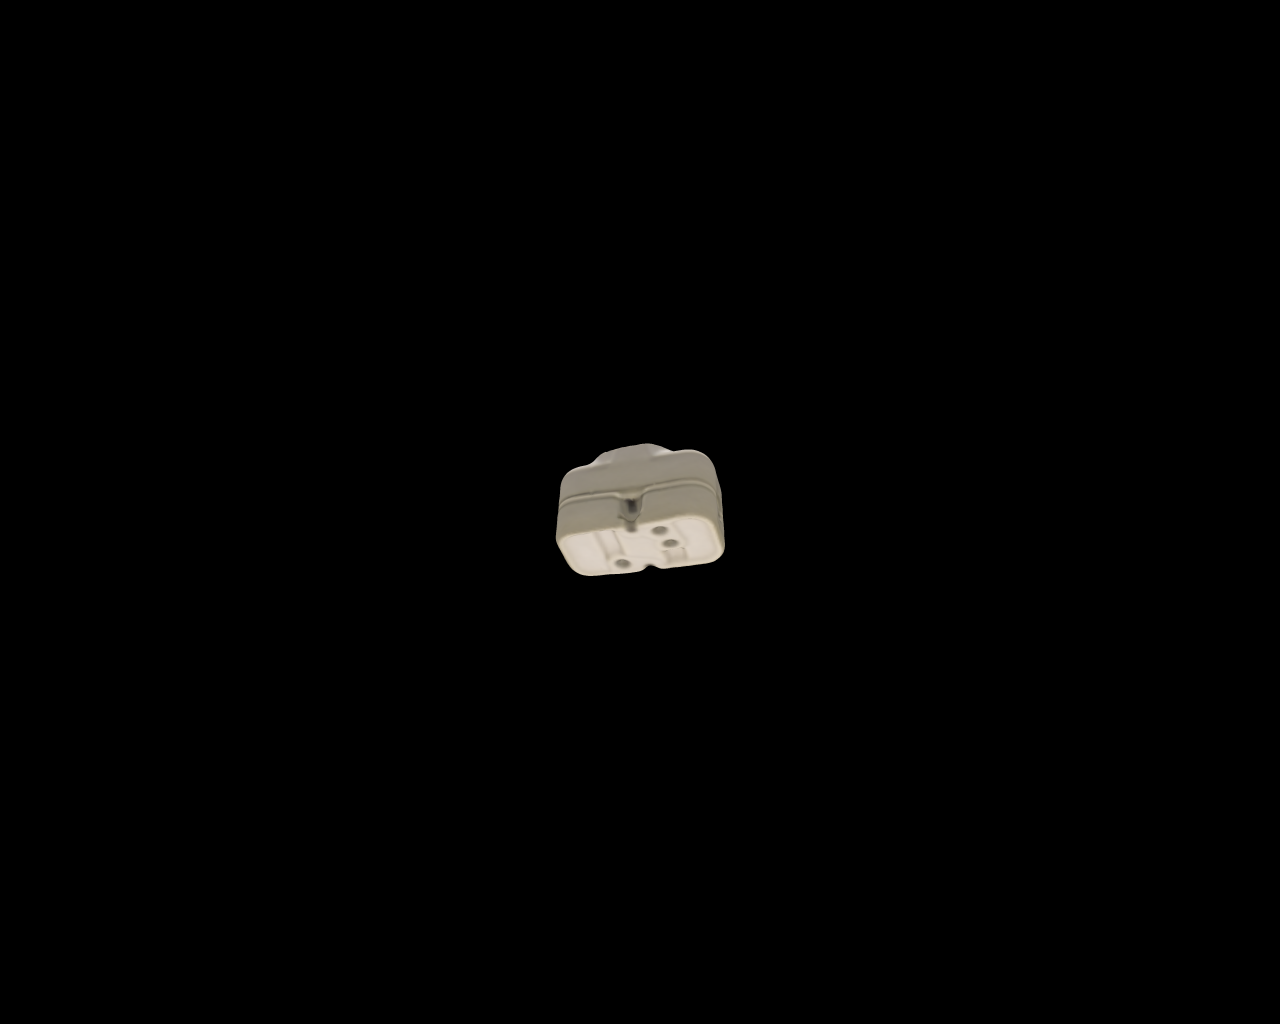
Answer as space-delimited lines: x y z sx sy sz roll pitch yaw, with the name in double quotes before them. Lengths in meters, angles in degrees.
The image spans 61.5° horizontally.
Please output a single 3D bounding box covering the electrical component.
"electrical component" 0.001 -0.003 0.650 0.095 0.059 0.053 -8 -36 11
